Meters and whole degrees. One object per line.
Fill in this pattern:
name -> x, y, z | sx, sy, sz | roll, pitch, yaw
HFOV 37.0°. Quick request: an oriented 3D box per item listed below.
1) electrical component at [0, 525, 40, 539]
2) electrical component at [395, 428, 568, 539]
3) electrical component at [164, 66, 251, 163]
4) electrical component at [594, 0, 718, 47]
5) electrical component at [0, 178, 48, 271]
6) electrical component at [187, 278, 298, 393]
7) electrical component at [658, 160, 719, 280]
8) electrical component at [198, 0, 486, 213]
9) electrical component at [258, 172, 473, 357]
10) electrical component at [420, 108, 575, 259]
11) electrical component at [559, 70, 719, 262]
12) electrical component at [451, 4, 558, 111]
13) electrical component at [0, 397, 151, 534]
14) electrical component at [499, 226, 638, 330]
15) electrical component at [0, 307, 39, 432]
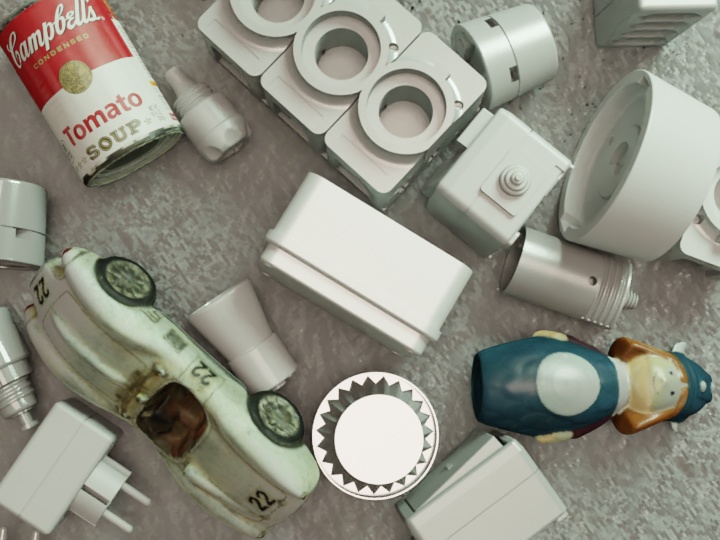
electrical component -> -0.202, 0.188, 0.623 | 0.077, 0.043, 0.079 | 7, 86, -5
electrical component -> 0.062, 0.142, 0.638 | 0.096, 0.062, 0.061 | -36, 90, -6
electrical component -> -0.096, -0.097, 0.651 | 0.035, 0.035, 0.061 | -38, 88, -6
electrical component -> 0.177, -0.183, 0.654 | 0.047, 0.083, 0.075 | -2, 87, -5
electrical component -> -0.211, -0.027, 0.629 | 0.055, 0.055, 0.047 | 5, 83, -4
electrical component -> -0.067, 0.043, 0.644 | 0.044, 0.044, 0.065 | -34, 95, -6
electrical component -> 0.226, -0.044, 0.664 | 0.050, 0.056, 0.089 | 20, 86, -3
electrical component -> -0.011, -0.121, 0.637 | 0.150, 0.061, 0.089 | 43, 84, 5
electrical component -> 0.000, 0.000, 0.632 | 0.113, 0.078, 0.057 | 31, 82, -3
electrical component -> 0.077, -0.052, 0.632 | 0.061, 0.096, 0.061 | 39, 85, 2
electrical component -> 0.171, -0.057, 0.637 | 0.060, 0.108, 0.108 | 21, 85, -9
electrical component -> 0.089, -0.131, 0.659 | 0.047, 0.055, 0.055 | -23, 89, -9
electrical component -> -0.160, 0.123, 0.628 | 0.077, 0.047, 0.065 | 34, 85, -2
electrical component -> 0.131, 0.007, 0.660 | 0.081, 0.043, 0.043 | 19, 86, -4
electrical component -> -0.212, 0.058, 0.630 | 0.040, 0.040, 0.078 | -28, 90, -6
